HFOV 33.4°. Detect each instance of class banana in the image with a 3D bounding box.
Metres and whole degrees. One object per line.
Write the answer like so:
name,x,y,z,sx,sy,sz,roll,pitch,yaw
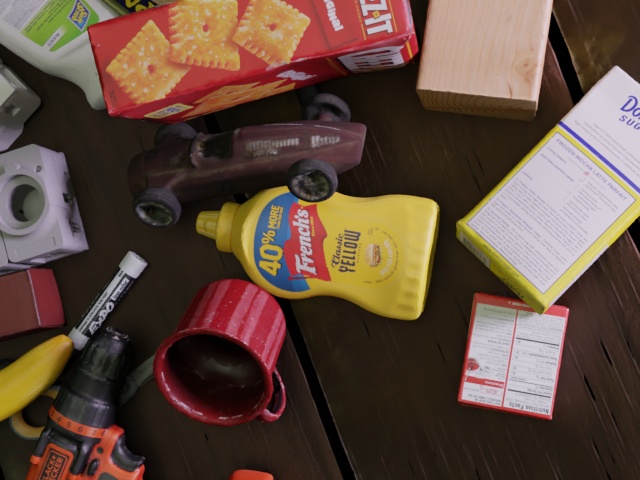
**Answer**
banana,-0.294,0.125,0.871,0.198,0.037,0.069,-9,100,1

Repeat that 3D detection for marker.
marker,-0.188,0.063,0.899,0.020,0.020,0.121,37,93,10

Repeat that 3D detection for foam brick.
foam brick,-0.263,0.056,0.894,0.078,0.053,0.051,-14,84,8

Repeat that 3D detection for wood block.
wood block,0.136,-0.204,0.823,0.091,0.090,0.206,8,88,11

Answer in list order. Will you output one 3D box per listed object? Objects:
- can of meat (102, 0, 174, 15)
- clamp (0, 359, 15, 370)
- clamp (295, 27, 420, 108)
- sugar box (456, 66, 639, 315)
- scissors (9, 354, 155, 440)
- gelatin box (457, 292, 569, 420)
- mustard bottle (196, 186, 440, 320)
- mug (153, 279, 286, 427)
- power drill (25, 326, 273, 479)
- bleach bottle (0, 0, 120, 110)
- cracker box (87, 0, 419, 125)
can of meat,-0.129,-0.220,0.862,0.102,0.057,0.084,38,136,2
clamp,-0.362,0.135,0.916,0.210,0.036,0.164,32,90,7
clamp,-0.018,-0.159,0.874,0.171,0.039,0.120,31,88,12
sugar box,0.196,-0.038,0.812,0.176,0.048,0.093,-43,75,-5
scissors,-0.182,0.117,0.893,0.096,0.016,0.202,37,94,5
gelatin box,0.150,0.090,0.831,0.073,0.030,0.089,9,87,9
mustard bottle,-0.006,0.001,0.850,0.192,0.058,0.096,10,98,11
mug,-0.066,0.092,0.835,0.093,0.081,0.117,-32,110,28
power drill,-0.136,0.184,0.853,0.188,0.057,0.184,24,97,8
bleach bottle,-0.234,-0.188,0.903,0.251,0.068,0.102,43,95,8
cracker box,-0.038,-0.141,0.776,0.214,0.164,0.072,-13,93,8
